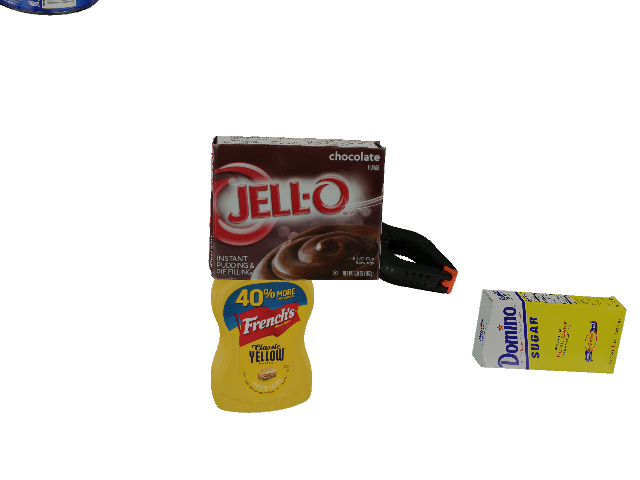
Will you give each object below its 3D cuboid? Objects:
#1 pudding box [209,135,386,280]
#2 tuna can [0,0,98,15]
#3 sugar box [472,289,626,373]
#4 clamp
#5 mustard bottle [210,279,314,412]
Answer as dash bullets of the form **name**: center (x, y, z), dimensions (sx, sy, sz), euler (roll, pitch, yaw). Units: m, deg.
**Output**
- **pudding box**: center (-0.016, -0.022, 0.701), dimensions (0.113, 0.090, 0.039), euler (0, 17, -7)
- **tuna can**: center (-0.205, -0.200, 0.793), dimensions (0.086, 0.034, 0.086), euler (6, 36, -5)
- **sugar box**: center (0.285, 0.115, 1.334), dimensions (0.176, 0.093, 0.048), euler (2, 18, -10)
- **clamp**: center (0.059, 0.007, 1.254), dimensions (0.210, 0.036, 0.164), euler (32, 39, 23)
- **mustard bottle**: center (-0.054, 0.066, 1.001), dimensions (0.096, 0.192, 0.058), euler (-3, 23, -12)
